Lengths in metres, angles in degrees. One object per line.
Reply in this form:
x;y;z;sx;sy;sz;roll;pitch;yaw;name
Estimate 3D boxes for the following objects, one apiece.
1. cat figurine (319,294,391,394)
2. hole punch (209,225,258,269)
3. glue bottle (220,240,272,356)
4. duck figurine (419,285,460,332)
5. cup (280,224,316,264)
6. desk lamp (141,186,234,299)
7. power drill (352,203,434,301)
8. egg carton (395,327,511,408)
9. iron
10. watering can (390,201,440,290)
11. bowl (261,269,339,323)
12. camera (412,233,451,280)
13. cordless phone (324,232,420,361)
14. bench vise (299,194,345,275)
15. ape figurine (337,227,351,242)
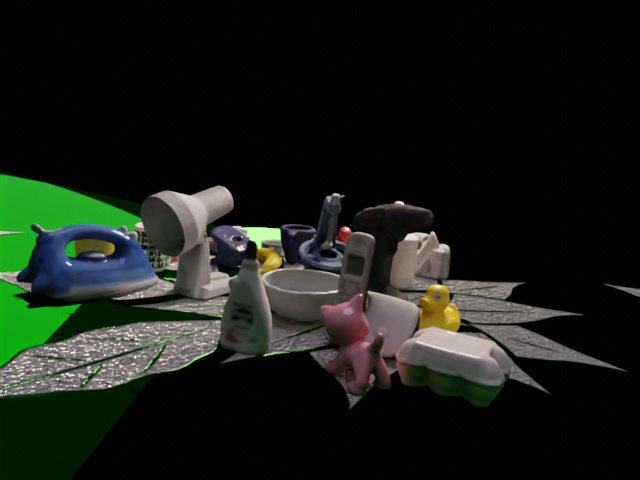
0.049;0.137;0.807;0.067;0.118;0.127;-2;13;-31;cat figurine
-0.206;0.015;1.387;0.100;0.091;0.109;9;12;20;hole punch
-0.109;0.085;0.866;0.078;0.173;0.037;7;12;12;glue bottle
0.212;0.122;1.031;0.105;0.086;0.077;-5;15;-39;duck figurine
-0.061;0.016;1.434;0.091;0.095;0.118;7;11;11;cup
-0.242;0.003;1.122;0.117;0.213;0.204;12;14;34;desk lamp
0.146;0.023;1.190;0.076;0.208;0.228;-3;13;-32;power drill
0.186;0.174;0.802;0.149;0.069;0.107;10;13;26;egg carton
-0.426;0.031;1.090;0.259;0.141;0.118;-7;16;-45;iron
0.183;0.008;1.315;0.173;0.194;0.100;0;12;-22;watering can
-0.029;0.107;1.041;0.167;0.075;0.167;4;11;-1;bowl
0.273;0.033;1.469;0.142;0.101;0.137;11;13;29;camera
0.087;0.087;0.904;0.147;0.185;0.094;11;13;28;cordless phone
0.000;0.005;1.194;0.122;0.220;0.206;-2;13;-30;bench vise
0.062;0.011;1.515;0.078;0.092;0.076;3;11;-7;ape figurine
